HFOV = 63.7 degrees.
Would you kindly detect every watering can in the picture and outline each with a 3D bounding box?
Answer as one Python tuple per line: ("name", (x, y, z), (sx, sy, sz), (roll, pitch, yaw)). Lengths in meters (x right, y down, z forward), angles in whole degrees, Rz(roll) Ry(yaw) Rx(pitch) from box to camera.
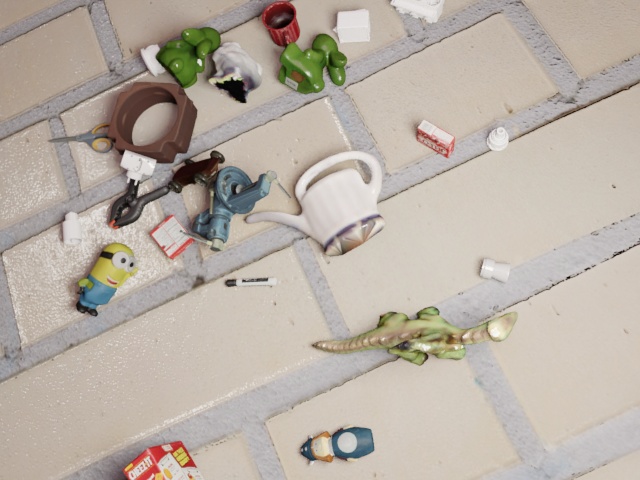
("watering can", (0.004, -0.060, 1.187), (0.345, 0.103, 0.228), (-32, 68, 13))

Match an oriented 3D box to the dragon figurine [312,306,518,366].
("dragon figurine", (0.173, 0.190, 1.001), (0.410, 0.240, 0.123), (-10, 78, 5))

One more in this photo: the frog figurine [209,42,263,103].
("frog figurine", (-0.214, -0.460, 1.346), (0.137, 0.121, 0.162), (15, 63, -20))
